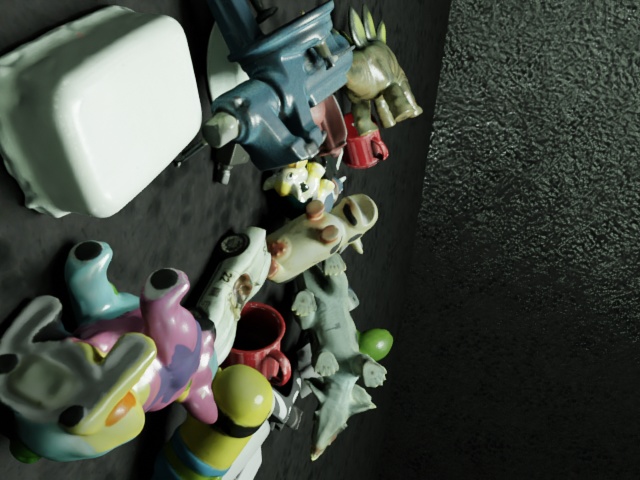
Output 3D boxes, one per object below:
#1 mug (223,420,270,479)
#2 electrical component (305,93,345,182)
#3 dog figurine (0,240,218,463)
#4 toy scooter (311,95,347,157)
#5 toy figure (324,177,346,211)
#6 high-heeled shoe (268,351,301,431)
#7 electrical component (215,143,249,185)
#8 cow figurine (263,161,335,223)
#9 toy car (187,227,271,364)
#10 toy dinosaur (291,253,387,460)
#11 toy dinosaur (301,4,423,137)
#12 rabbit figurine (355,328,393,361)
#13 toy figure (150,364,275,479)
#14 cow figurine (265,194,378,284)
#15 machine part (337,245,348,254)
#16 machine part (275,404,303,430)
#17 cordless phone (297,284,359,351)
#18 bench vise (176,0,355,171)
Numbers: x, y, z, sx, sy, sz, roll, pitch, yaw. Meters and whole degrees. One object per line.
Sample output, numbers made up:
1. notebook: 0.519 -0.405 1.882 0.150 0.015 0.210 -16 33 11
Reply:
1. mug: -0.125 0.259 0.687 0.107 0.081 0.109 -54 155 -41
2. electrical component: 0.000 -0.161 0.884 0.134 0.058 0.115 66 40 -64
3. dog figurine: -0.153 0.119 0.454 0.219 0.109 0.191 86 21 -48
4. toy scooter: -0.013 -0.167 0.745 0.135 0.075 0.184 65 23 -15
5. toy figure: 0.006 -0.082 0.955 0.057 0.064 0.154 55 25 -11
6. high-heeled shoe: -0.073 0.208 0.837 0.248 0.086 0.145 82 20 -59
7. electrical component: -0.097 -0.111 0.629 0.063 0.021 0.094 -39 149 -73
8. cow figurine: -0.039 -0.075 0.797 0.098 0.068 0.167 -66 160 -7
9. toy car: -0.113 0.070 0.644 0.073 0.056 0.202 82 24 -48
10. toy dinosaur: 0.011 0.149 0.918 0.192 0.131 0.405 118 -38 -70
11. toy dinosaur: 0.077 -0.279 0.896 0.198 0.105 0.471 66 20 -5
12. rabbit figurine: 0.066 0.216 1.147 0.121 0.170 0.159 82 23 -46
13. toy figure: -0.118 0.218 0.582 0.180 0.082 0.089 -50 -170 -3
14. cow figurine: -0.002 -0.002 0.785 0.085 0.195 0.127 58 -5 17
15. machine part: 0.031 -0.018 1.045 0.243 0.079 0.079 -41 138 -66
16. machine part: -0.066 0.315 1.000 0.138 0.039 0.084 66 29 -60
17. cordless phone: -0.009 0.157 1.047 0.184 0.089 0.146 -56 159 -10
18. bench vise: -0.066 -0.195 0.519 0.224 0.129 0.240 -41 114 -29
